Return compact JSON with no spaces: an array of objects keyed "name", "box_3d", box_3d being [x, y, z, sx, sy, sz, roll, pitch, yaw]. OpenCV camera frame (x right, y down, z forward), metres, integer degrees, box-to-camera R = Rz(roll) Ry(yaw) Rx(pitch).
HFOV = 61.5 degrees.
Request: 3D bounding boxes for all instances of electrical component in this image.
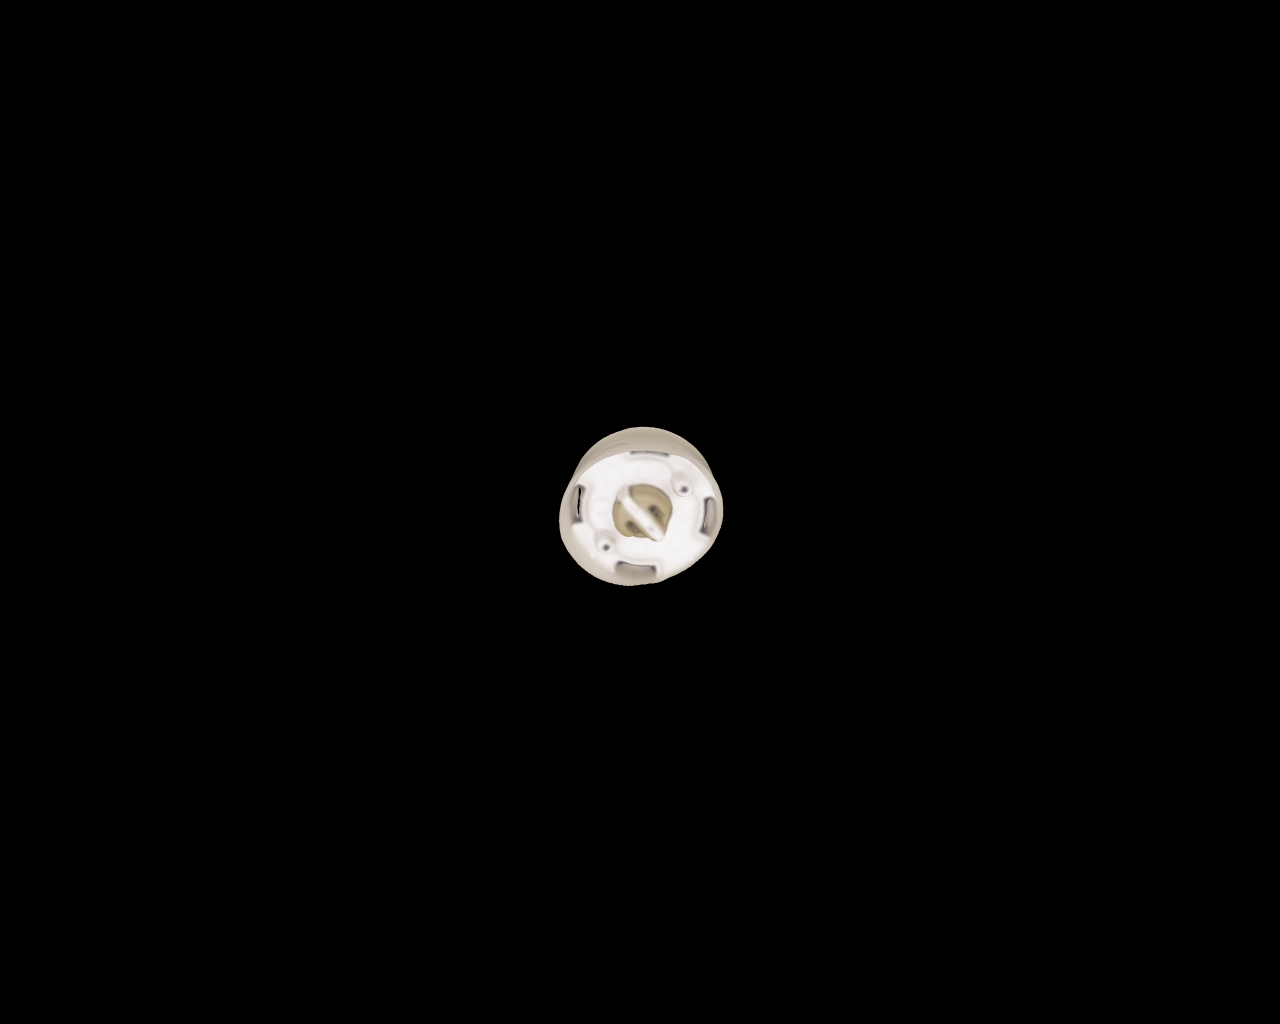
[{"name":"electrical component","box_3d":[0.001,-0.003,0.650,0.099,0.099,0.064,0,24,0]}]
